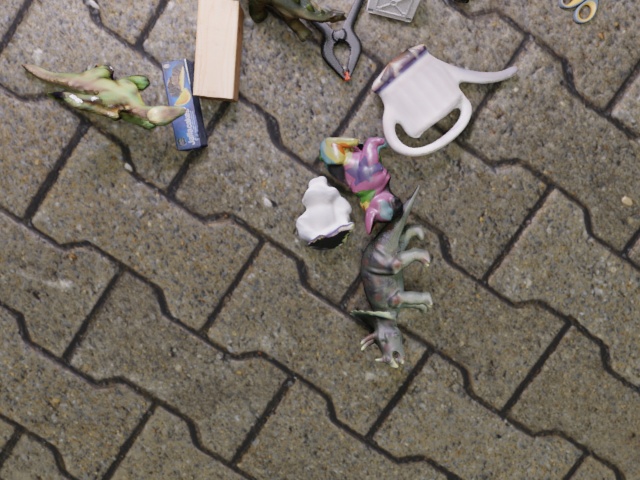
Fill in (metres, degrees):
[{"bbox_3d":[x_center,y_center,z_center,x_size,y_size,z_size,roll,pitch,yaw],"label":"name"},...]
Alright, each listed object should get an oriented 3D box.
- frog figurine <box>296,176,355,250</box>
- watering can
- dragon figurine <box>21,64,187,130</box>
[{"bbox_3d":[0.004,-0.061,1.210,0.136,0.121,0.162,-30,61,12],"label":"frog figurine"},{"bbox_3d":[0.267,-0.346,1.166,0.349,0.104,0.224,-41,95,-6],"label":"watering can"},{"bbox_3d":[-0.482,-0.312,1.092,0.410,0.245,0.121,13,104,-4],"label":"dragon figurine"}]
